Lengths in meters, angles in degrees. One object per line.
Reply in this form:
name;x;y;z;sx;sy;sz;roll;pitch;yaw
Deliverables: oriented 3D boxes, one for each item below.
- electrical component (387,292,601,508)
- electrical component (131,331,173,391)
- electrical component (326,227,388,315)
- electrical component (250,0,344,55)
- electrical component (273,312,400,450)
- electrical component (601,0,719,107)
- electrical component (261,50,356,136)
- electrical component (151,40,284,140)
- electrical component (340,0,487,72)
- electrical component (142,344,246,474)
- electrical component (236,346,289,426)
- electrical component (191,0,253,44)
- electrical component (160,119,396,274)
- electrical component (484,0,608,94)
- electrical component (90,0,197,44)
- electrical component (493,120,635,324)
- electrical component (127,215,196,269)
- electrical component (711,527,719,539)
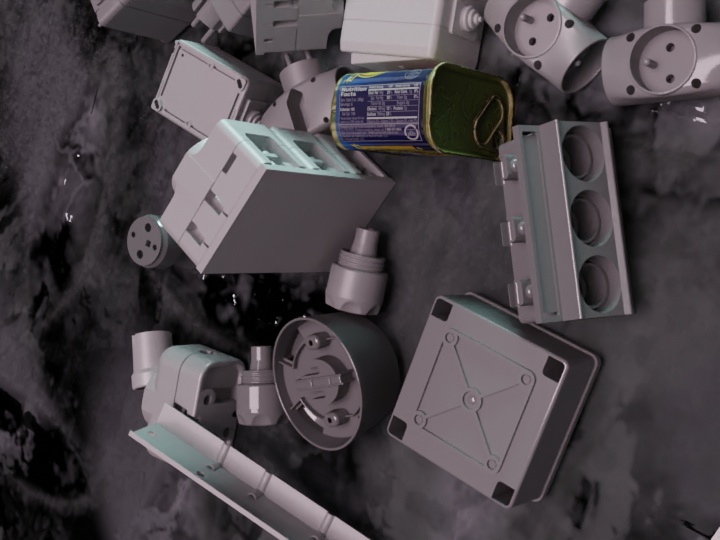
electrical component;0.088;0.084;0.718;0.109;0.056;0.108;28;106;33
electrical component;-0.176;0.078;0.921;0.040;0.040;0.046;-16;75;35
electrical component;0.000;0.000;0.790;0.043;0.043;0.062;17;98;35
electrical component;-0.052;-0.246;0.785;0.062;0.089;0.150;-5;73;-7
electrical component;-0.021;0.079;0.789;0.099;0.064;0.099;8;104;34
electrical component;0.191;-0.142;0.652;0.077;0.044;0.079;0;90;36
electrical component;-0.038;-0.134;0.819;0.077;0.043;0.079;-26;75;33
electrical component;-0.107;-0.135;0.862;0.096;0.061;0.061;33;109;25
electrical component;0.042;-0.167;0.749;0.096;0.062;0.061;13;97;35
electrical component;-0.139;0.111;0.883;0.059;0.054;0.095;16;99;35
electrical component;-0.076;0.091;0.845;0.043;0.043;0.062;-5;85;36
electrical component;-0.110;-0.217;0.869;0.076;0.047;0.083;-44;66;27
electrical component;-0.058;-0.051;0.767;0.061;0.150;0.089;46;115;26
electrical component;0.132;-0.169;0.695;0.077;0.044;0.079;49;117;25
electrical component;-0.183;-0.237;0.892;0.061;0.096;0.061;-34;71;31
electrical component;0.127;-0.028;0.684;0.063;0.079;0.121;-14;81;57
electrical component;-0.160;-0.023;0.899;0.045;0.055;0.045;0;89;36
electrical component;0.278;0.196;0.576;0.186;0.060;0.105;38;111;30
